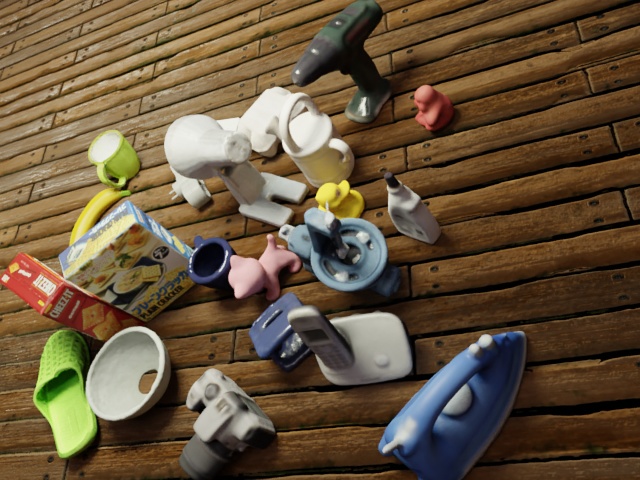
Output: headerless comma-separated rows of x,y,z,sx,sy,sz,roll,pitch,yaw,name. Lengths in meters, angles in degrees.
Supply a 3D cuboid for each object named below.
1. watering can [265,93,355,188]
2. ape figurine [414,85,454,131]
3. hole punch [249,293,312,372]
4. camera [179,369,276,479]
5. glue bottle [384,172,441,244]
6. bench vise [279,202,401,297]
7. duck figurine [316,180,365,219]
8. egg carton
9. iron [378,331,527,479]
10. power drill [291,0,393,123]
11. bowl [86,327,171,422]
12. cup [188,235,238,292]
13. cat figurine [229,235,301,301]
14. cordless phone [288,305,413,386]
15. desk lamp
-0.024,-0.184,1.037,0.172,0.195,0.101,-3,62,26,watering can
0.196,-0.242,1.024,0.076,0.092,0.078,-8,59,23,ape figurine
-0.064,0.144,0.933,0.109,0.091,0.100,-44,52,-2,hole punch
-0.167,0.294,0.892,0.137,0.101,0.142,-49,53,-6,camera
0.134,-0.055,0.895,0.077,0.174,0.037,25,76,35,glue bottle
0.005,0.014,0.891,0.206,0.220,0.121,0,63,27,bench vise
0.021,-0.063,1.013,0.104,0.086,0.077,-38,52,3,duck figurine
-0.100,-0.248,1.191,0.107,0.070,0.150,33,81,37,egg carton
0.177,0.199,0.747,0.118,0.142,0.258,35,82,37,iron
0.055,-0.319,1.066,0.075,0.209,0.230,23,74,35,power drill
-0.325,0.244,1.018,0.167,0.075,0.167,-12,58,20,bowl
-0.185,0.047,1.048,0.091,0.095,0.117,-41,52,0,cup
-0.107,0.050,0.992,0.067,0.118,0.128,26,76,36,cat figurine
0.045,0.139,0.821,0.147,0.186,0.094,-15,57,19,cordless phone
-0.158,-0.137,1.066,0.202,0.214,0.118,18,72,34,desk lamp
